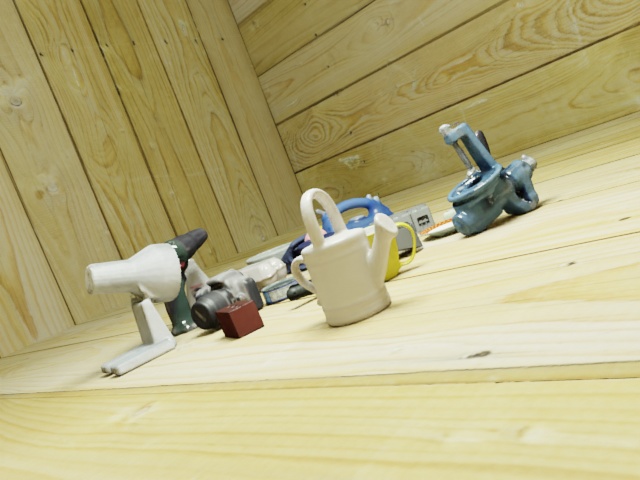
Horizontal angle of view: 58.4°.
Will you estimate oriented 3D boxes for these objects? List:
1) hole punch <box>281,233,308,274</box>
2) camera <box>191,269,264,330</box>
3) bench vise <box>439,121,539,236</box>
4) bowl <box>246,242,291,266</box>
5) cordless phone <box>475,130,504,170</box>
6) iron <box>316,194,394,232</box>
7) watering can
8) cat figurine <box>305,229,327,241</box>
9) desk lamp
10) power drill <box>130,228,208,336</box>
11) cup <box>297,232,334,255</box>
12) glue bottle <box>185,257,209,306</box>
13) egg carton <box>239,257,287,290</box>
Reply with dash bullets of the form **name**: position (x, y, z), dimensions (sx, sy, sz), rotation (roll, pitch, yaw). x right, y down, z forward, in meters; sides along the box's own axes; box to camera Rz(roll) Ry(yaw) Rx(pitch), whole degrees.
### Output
- **hole punch**: position (-0.052, 0.035, 1.585), dimensions (0.109, 0.091, 0.100), rotation (-25, 6, -37)
- **camera**: position (-0.215, 0.127, 1.193), dimensions (0.142, 0.101, 0.137), rotation (-18, 6, 36)
- **bench vise**: position (0.322, -0.139, 1.134), dimensions (0.208, 0.220, 0.121), rotation (-24, 6, -34)
- **bowl**: position (-0.129, 0.065, 1.685), dimensions (0.167, 0.075, 0.167), rotation (-21, 5, 2)
- **cordless phone**: position (0.404, -0.176, 1.402), dimensions (0.094, 0.185, 0.148), rotation (-20, 5, 17)
- **iron**: position (0.111, -0.059, 1.628), dimensions (0.259, 0.141, 0.118), rotation (-23, 5, -22)
- **watering can**: position (0.031, 0.014, 0.826), dimensions (0.172, 0.194, 0.101), rotation (-20, 5, 8)
- **cat figurine**: position (0.014, 0.005, 1.471), dimensions (0.128, 0.118, 0.067), rotation (-25, 6, -37)
- **desk lamp**: position (-0.360, 0.128, 1.138), dimensions (0.204, 0.213, 0.117), rotation (-25, 6, -40)
- **power drill**: position (-0.320, 0.100, 1.310), dimensions (0.075, 0.208, 0.230), rotation (-16, 7, 46)
- **cup**: position (0.005, 0.040, 1.249), dimensions (0.092, 0.095, 0.117), rotation (-22, 5, -11)
- **glue bottle**: position (-0.309, 0.103, 1.437), dimensions (0.078, 0.173, 0.037), rotation (-21, 5, 2)
- **egg carton**: position (-0.162, 0.098, 1.486), dimensions (0.150, 0.069, 0.107), rotation (-19, 5, 28)
